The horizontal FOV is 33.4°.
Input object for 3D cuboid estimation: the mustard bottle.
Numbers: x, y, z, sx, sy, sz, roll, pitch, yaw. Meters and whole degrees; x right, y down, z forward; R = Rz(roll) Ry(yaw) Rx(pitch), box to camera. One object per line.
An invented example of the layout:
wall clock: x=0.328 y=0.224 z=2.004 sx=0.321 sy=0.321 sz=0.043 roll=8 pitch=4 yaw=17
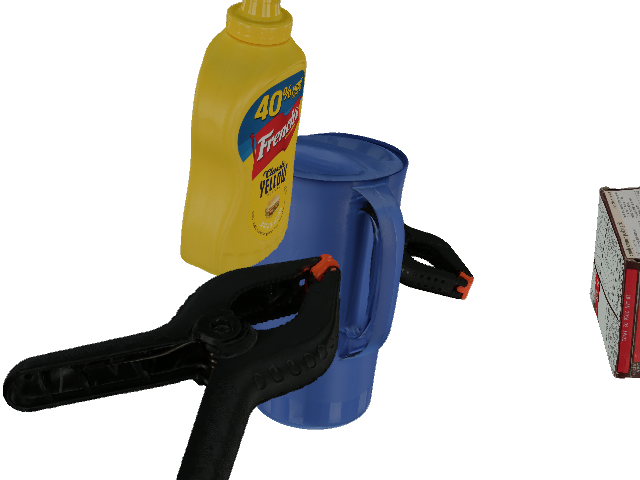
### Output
mustard bottle: x=-0.047 y=-0.077 z=0.696 sx=0.058 sy=0.192 sz=0.096 roll=24 pitch=35 yaw=22

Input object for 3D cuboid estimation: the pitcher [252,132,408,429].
pitcher: x=0.004 y=0.039 z=0.907 sx=0.145 sy=0.243 sz=0.149 roll=8 pitch=22 yaw=12

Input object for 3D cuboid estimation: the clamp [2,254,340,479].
clamp: x=-0.042 y=0.060 z=0.486 sx=0.171 sy=0.039 sz=0.120 roll=-28 pitch=51 yaw=-32

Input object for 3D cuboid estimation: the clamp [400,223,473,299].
clamp: x=0.082 y=0.008 z=1.262 sx=0.210 sy=0.036 sz=0.164 roll=37 pitch=41 yaw=26

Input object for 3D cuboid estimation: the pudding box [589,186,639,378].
pudding box: x=0.209 y=0.025 z=0.715 sx=0.039 sy=0.090 sz=0.113 roll=0 pitch=28 yaw=4
